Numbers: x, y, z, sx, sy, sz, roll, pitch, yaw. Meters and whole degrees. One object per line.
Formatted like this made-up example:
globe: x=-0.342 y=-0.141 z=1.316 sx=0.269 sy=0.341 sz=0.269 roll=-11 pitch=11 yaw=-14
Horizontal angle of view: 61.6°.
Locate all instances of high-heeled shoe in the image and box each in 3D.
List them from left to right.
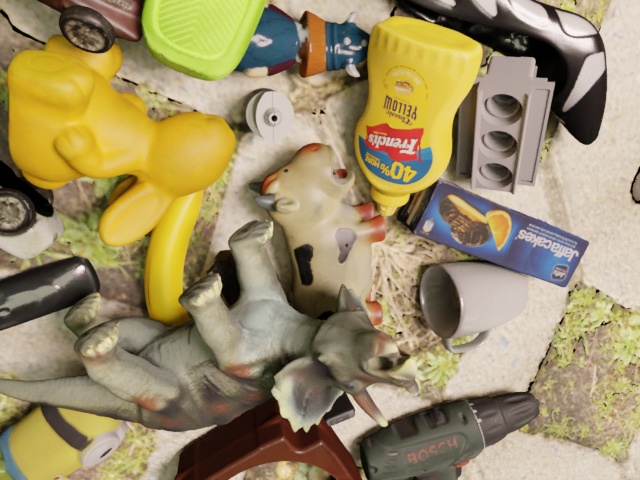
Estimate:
high-heeled shoe: x=0.180 y=-0.176 z=0.523 sx=0.145 sy=0.086 sz=0.248 roll=-29 pitch=106 yaw=0

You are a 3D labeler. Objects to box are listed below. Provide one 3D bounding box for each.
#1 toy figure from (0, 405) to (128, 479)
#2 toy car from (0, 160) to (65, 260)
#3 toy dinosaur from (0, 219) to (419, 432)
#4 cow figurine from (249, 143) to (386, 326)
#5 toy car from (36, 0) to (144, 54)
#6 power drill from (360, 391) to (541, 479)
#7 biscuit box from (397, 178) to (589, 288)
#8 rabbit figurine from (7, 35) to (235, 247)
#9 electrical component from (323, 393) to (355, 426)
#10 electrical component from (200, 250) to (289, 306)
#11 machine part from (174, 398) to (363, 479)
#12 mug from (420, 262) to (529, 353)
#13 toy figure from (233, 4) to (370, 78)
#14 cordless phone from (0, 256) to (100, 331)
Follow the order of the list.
toy figure: x=-0.286 y=0.211 z=0.550 sx=0.180 sy=0.082 sz=0.089 roll=-27 pitch=114 yaw=1
toy car: x=-0.309 y=-0.064 z=0.456 sx=0.056 sy=0.074 sz=0.201 roll=-44 pitch=111 yaw=4
toy dinosaur: x=-0.107 y=0.115 z=0.491 sx=0.405 sy=0.131 sz=0.192 roll=-21 pitch=114 yaw=20
cow figurine: x=-0.001 y=-0.002 z=0.542 sx=0.127 sy=0.086 sz=0.194 roll=-7 pitch=113 yaw=-12
toy car: x=-0.217 y=-0.211 z=0.379 sx=0.202 sy=0.053 sz=0.089 roll=24 pitch=60 yaw=-21
power drill: x=0.171 y=0.300 z=0.678 sx=0.232 sy=0.086 sz=0.207 roll=-9 pitch=113 yaw=-8
biscuit box: x=0.190 y=-0.010 z=0.589 sx=0.202 sy=0.059 sz=0.062 roll=18 pitch=103 yaw=-17
rabbit figurine: x=-0.163 y=-0.077 z=0.460 sx=0.173 sy=0.122 sz=0.162 roll=9 pitch=111 yaw=-15
electrical component: x=0.000 y=0.138 z=0.566 sx=0.075 sy=0.119 sz=0.047 roll=-20 pitch=112 yaw=-3
electrical component: x=-0.077 y=0.059 z=0.547 sx=0.078 sy=0.045 sz=0.102 roll=6 pitch=130 yaw=30
machine part: x=-0.056 y=0.299 z=0.625 sx=0.201 sy=0.087 sz=0.201 roll=-31 pitch=113 yaw=0
mug: x=0.179 y=0.074 z=0.605 sx=0.107 sy=0.081 sz=0.109 roll=-8 pitch=105 yaw=-19
toy figure: x=-0.028 y=-0.181 z=0.488 sx=0.154 sy=0.058 sz=0.064 roll=0 pitch=124 yaw=-17
cordless phone: x=-0.314 y=0.031 z=0.496 sx=0.184 sy=0.089 sz=0.146 roll=-20 pitch=111 yaw=-17
